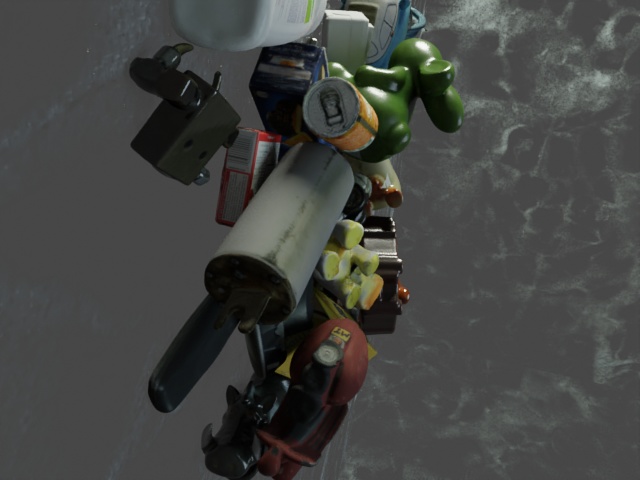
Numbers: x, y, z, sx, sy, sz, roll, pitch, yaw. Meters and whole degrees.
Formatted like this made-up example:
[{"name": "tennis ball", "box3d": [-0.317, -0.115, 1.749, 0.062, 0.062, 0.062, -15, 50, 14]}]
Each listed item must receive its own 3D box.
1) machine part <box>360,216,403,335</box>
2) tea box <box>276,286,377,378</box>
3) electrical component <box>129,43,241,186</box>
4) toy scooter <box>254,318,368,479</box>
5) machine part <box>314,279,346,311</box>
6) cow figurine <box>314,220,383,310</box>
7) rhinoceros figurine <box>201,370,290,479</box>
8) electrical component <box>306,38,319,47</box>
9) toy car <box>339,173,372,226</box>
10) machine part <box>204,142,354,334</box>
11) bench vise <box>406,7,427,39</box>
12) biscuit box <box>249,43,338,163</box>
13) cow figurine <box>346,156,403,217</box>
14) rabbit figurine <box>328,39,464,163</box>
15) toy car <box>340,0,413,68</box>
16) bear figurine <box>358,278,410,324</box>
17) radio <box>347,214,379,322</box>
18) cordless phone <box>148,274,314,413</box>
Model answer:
[{"name": "machine part", "box3d": [0.087, 0.052, 0.799, 0.179, 0.056, 0.179, -2, 92, -88]}, {"name": "tea box", "box3d": [-0.004, 0.131, 0.694, 0.098, 0.068, 0.169, -38, 145, 6]}, {"name": "electrical component", "box3d": [-0.088, -0.081, 0.355, 0.078, 0.045, 0.102, -52, 168, 6]}, {"name": "toy scooter", "box3d": [-0.014, 0.164, 0.527, 0.183, 0.075, 0.135, -65, 165, 2]}, {"name": "machine part", "box3d": [0.007, 0.033, 0.833, 0.201, 0.087, 0.200, -15, 116, -76]}, {"name": "cow figurine", "box3d": [0.012, 0.025, 0.601, 0.068, 0.098, 0.167, -56, 148, -13]}, {"name": "rhinoceros figurine", "box3d": [-0.074, 0.209, 0.623, 0.190, 0.073, 0.112, -49, 149, -69]}, {"name": "electrical component", "box3d": [-0.017, -0.192, 0.652, 0.063, 0.021, 0.094, 74, 30, -67]}, {"name": "toy car", "box3d": [-0.001, -0.002, 0.685, 0.201, 0.056, 0.073, -52, 163, -11]}, {"name": "machine part", "box3d": [-0.029, -0.013, 0.466, 0.243, 0.079, 0.079, -65, 162, -45]}, {"name": "bench vise", "box3d": [0.127, -0.407, 0.928, 0.224, 0.129, 0.240, -67, 170, -46]}, {"name": "biscuit box", "box3d": [-0.021, -0.127, 0.593, 0.202, 0.063, 0.059, 71, 33, -68]}, {"name": "cow figurine", "box3d": [0.059, -0.136, 0.789, 0.194, 0.085, 0.127, 65, 12, -6]}, {"name": "rabbit figurine", "box3d": [0.094, -0.185, 0.648, 0.170, 0.159, 0.121, -50, 136, -18]}, {"name": "toy car", "box3d": [0.066, -0.303, 0.770, 0.103, 0.109, 0.161, 31, 75, -72]}, {"name": "bear figurine", "box3d": [0.108, 0.127, 1.183, 0.196, 0.120, 0.132, -41, 171, 20]}, {"name": "radio", "box3d": [0.057, 0.056, 1.077, 0.131, 0.073, 0.229, 120, -18, -80]}, {"name": "cordless phone", "box3d": [-0.084, 0.099, 0.505, 0.184, 0.089, 0.146, -55, 157, -39]}]
